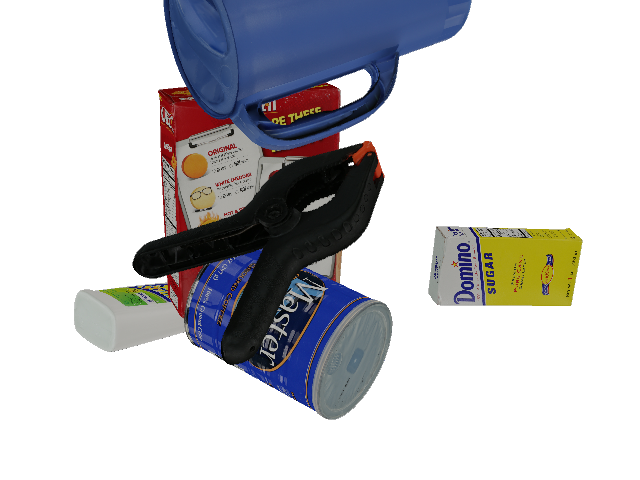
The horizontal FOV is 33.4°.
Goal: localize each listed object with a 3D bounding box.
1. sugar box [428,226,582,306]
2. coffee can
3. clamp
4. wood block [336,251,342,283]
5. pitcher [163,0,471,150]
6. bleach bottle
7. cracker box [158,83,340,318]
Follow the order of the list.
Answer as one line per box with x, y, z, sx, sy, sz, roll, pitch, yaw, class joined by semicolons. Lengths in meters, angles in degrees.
0.226;0.033;1.313;0.176;0.093;0.048;-1;21;-11;sugar box
-0.027;0.071;0.880;0.140;0.103;0.102;25;12;28;coffee can
-0.024;0.003;0.665;0.171;0.120;0.039;-33;-37;-7;clamp
-0.015;-0.008;1.399;0.090;0.206;0.091;4;24;0;wood block
0.006;-0.184;0.884;0.242;0.149;0.145;-19;36;-24;pitcher
-0.207;0.091;1.476;0.250;0.068;0.103;-10;25;-43;bleach bottle
-0.068;-0.044;1.034;0.164;0.214;0.072;-8;22;-21;cracker box
